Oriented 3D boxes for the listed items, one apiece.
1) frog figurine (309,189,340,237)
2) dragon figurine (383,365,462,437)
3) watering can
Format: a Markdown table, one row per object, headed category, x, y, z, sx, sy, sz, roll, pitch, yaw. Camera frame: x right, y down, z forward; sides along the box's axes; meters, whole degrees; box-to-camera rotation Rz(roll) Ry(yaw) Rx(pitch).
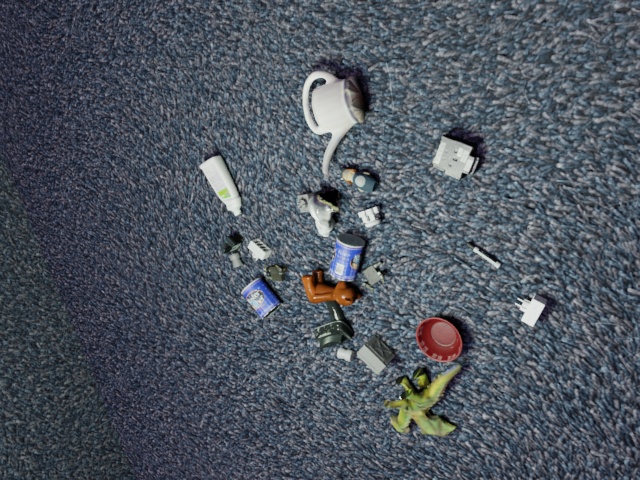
| category | x | y | z | sx | sy | sz | roll | pitch | yaw |
| --- | --- | --- | --- | --- | --- | --- | --- | --- | --- |
| frog figurine | 0.006 | -0.093 | 1.850 | 0.156 | 0.123 | 0.140 | -65 | 35 | 37 |
| dragon figurine | 0.388 | 0.589 | 1.822 | 0.404 | 0.125 | 0.241 | -33 | 103 | 36 |
| watering can | 0.054 | -0.407 | 1.734 | 0.223 | 0.105 | 0.346 | -10 | 97 | 33 |
